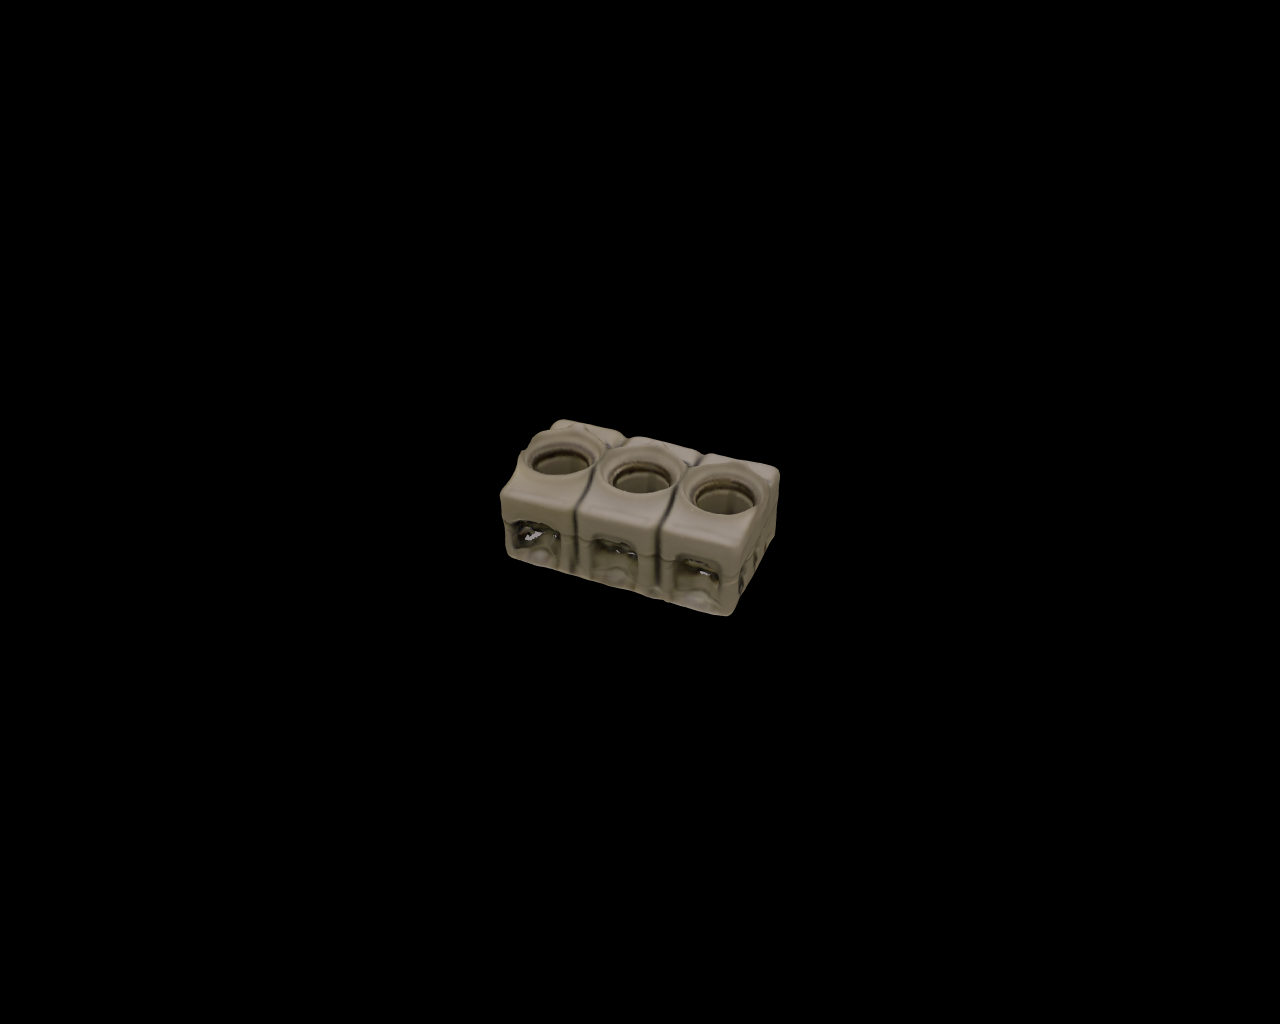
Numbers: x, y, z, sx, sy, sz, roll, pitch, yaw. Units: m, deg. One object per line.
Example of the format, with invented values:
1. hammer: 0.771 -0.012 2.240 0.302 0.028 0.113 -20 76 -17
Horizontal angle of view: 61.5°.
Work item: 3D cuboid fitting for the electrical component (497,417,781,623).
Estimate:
1. electrical component: 0.001 -0.003 0.650 0.150 0.061 0.090 14 40 17
